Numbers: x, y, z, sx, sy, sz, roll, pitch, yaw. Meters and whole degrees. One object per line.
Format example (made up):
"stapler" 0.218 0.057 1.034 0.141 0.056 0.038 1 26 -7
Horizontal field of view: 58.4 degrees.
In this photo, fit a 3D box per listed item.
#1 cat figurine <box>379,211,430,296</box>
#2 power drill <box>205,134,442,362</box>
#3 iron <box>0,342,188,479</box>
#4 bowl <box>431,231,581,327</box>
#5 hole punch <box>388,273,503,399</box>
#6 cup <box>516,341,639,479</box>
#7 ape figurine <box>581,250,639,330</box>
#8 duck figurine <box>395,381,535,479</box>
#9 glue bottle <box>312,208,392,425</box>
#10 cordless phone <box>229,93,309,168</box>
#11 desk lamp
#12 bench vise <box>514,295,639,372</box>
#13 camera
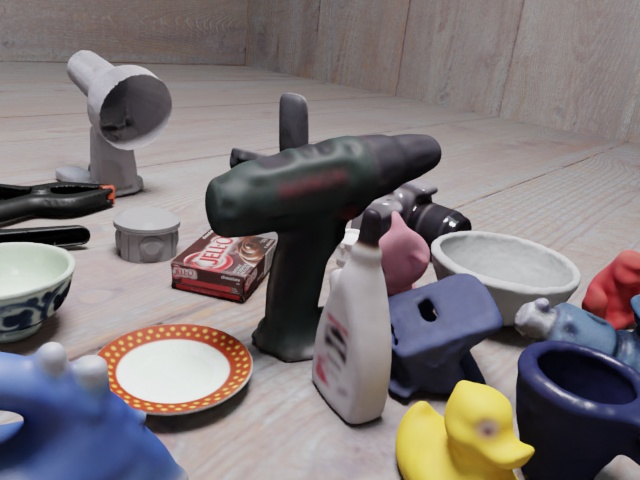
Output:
"cat figurine" 0.086 0.021 0.643 0.067 0.118 0.128 7 21 2
"power drill" 0.005 0.002 0.543 0.230 0.208 0.075 -5 24 -28
"iron" -0.194 0.111 0.296 0.259 0.141 0.118 -6 25 -30
"bowl" 0.205 0.052 0.661 0.167 0.075 0.167 6 21 -2
"hole punch" 0.104 0.083 0.528 0.101 0.091 0.108 4 21 -6
"cup" 0.187 0.139 0.403 0.092 0.095 0.117 -5 24 -28
"ape figurine" 0.351 0.055 0.672 0.077 0.092 0.076 9 21 6
"duck figurine" 0.101 0.137 0.396 0.078 0.086 0.104 -9 26 -36
"glue bottle" 0.030 0.057 0.459 0.037 0.173 0.077 -7 25 -32
"cordless phone" -0.078 -0.158 0.957 0.147 0.185 0.094 16 23 24
"desk lamp" -0.330 -0.176 0.889 0.202 0.213 0.118 23 27 36
"bench vise" 0.274 0.065 0.448 0.207 0.220 0.121 3 22 -9
"camera" 0.135 -0.029 0.810 0.136 0.101 0.144 24 27 37
